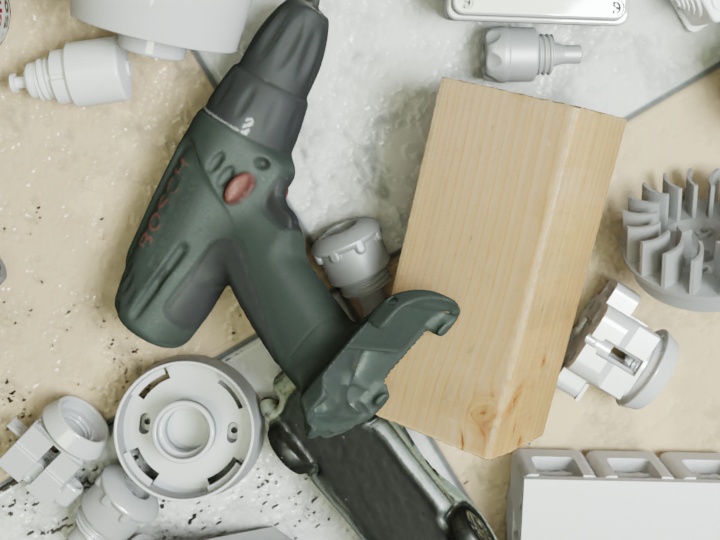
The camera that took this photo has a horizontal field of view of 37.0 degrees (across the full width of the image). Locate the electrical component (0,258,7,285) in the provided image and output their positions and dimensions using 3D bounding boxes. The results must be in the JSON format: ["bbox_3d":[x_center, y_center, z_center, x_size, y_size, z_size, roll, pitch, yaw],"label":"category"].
[{"bbox_3d":[-0.300,-0.016,0.680,0.138,0.052,0.074,44,97,-8],"label":"electrical component"}]

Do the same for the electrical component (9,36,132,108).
[{"bbox_3d":[-0.178,-0.121,0.668,0.078,0.040,0.040,-8,100,1],"label":"electrical component"}]

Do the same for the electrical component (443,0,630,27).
[{"bbox_3d":[0.107,-0.203,0.648,0.109,0.056,0.108,2,100,-1],"label":"electrical component"}]

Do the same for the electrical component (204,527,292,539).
[{"bbox_3d":[-0.084,0.219,0.695,0.113,0.057,0.078,-1,103,-38],"label":"electrical component"}]

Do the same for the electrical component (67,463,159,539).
[{"bbox_3d":[-0.169,0.164,0.719,0.062,0.048,0.048,-43,98,13],"label":"electrical component"}]

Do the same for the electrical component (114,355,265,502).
[{"bbox_3d":[-0.113,0.106,0.711,0.099,0.064,0.099,0,87,-2],"label":"electrical component"}]

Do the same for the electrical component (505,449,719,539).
[{"bbox_3d":[0.176,0.170,0.714,0.150,0.061,0.089,1,100,-1],"label":"electrical component"}]

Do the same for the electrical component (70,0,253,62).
[{"bbox_3d":[-0.117,-0.157,0.631,0.108,0.108,0.060,13,106,-3],"label":"electrical component"}]

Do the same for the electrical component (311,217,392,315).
[{"bbox_3d":[0.000,0.000,0.691,0.048,0.048,0.062,-23,107,3],"label":"electrical component"}]

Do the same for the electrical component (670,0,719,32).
[{"bbox_3d":[0.224,-0.206,0.653,0.100,0.048,0.099,-32,98,4],"label":"electrical component"}]

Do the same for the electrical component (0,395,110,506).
[{"bbox_3d":[-0.199,0.116,0.709,0.066,0.048,0.055,44,104,-8],"label":"electrical component"}]

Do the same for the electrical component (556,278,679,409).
[{"bbox_3d":[0.167,0.054,0.696,0.057,0.058,0.078,31,98,-3],"label":"electrical component"}]

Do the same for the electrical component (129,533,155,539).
[{"bbox_3d":[-0.156,0.213,0.723,0.047,0.055,0.055,-29,99,8],"label":"electrical component"}]

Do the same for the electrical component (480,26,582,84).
[{"bbox_3d":[0.108,-0.134,0.672,0.061,0.035,0.035,-1,100,-3],"label":"electrical component"}]
